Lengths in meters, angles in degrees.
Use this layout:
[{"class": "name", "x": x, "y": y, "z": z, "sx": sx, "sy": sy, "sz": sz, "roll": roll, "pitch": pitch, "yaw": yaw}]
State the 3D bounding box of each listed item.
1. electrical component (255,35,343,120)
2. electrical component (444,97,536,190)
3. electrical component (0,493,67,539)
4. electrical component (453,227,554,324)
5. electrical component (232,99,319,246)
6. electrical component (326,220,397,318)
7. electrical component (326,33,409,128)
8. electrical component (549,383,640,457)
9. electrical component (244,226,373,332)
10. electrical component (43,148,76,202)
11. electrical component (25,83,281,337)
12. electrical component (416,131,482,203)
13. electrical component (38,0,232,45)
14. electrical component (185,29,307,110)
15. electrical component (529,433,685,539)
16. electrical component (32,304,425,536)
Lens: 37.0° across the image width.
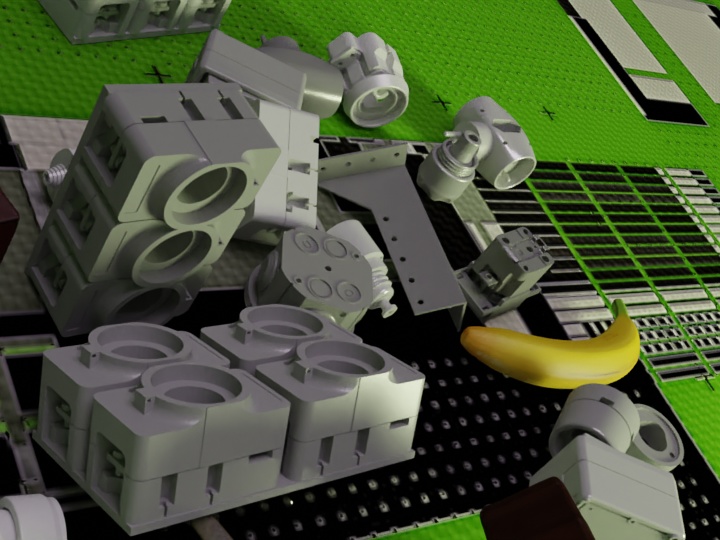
[{"class": "electrical component", "x": -0.062, "y": -0.165, "z": 0.886, "sx": 0.077, "sy": 0.043, "sz": 0.079, "roll": 6, "pitch": 48, "yaw": -34}, {"class": "electrical component", "x": 0.108, "y": -0.114, "z": 0.965, "sx": 0.079, "sy": 0.043, "sz": 0.077, "roll": -5, "pitch": 54, "yaw": -41}, {"class": "electrical component", "x": -0.171, "y": 0.128, "z": 0.502, "sx": 0.055, "sy": 0.045, "sz": 0.045, "roll": 3, "pitch": 49, "yaw": -36}, {"class": "electrical component", "x": 0.112, "y": 0.002, "z": 0.834, "sx": 0.081, "sy": 0.063, "sz": 0.042, "roll": -19, "pitch": 63, "yaw": -46}, {"class": "electrical component", "x": -0.066, "y": -0.068, "z": 0.755, "sx": 0.056, "sy": 0.050, "sz": 0.089, "roll": 11, "pitch": 70, "yaw": -29}, {"class": "electrical component", "x": 0.000, "y": 0.000, "z": 0.768, "sx": 0.040, "sy": 0.040, "sz": 0.078, "roll": -14, "pitch": 61, "yaw": -45}, {"class": "electrical component", "x": 0.009, "y": -0.160, "z": 0.921, "sx": 0.078, "sy": 0.058, "sz": 0.057, "roll": 28, "pitch": 36, "yaw": -51}, {"class": "electrical component", "x": 0.166, "y": 0.116, "z": 0.767, "sx": 0.055, "sy": 0.055, "sz": 0.047, "roll": 40, "pitch": 42, "yaw": 4}, {"class": "electrical component", "x": -0.033, "y": 0.014, "z": 0.719, "sx": 0.080, "sy": 0.051, "sz": 0.080, "roll": 21, "pitch": 41, "yaw": -19}, {"class": "electrical component", "x": -0.168, "y": -0.063, "z": 0.701, "sx": 0.081, "sy": 0.043, "sz": 0.043, "roll": -11, "pitch": 58, "yaw": -44}, {"class": "electrical component", "x": -0.120, "y": -0.030, "z": 0.618, "sx": 0.089, "sy": 0.150, "sz": 0.061, "roll": -10, "pitch": 57, "yaw": -43}, {"class": "electrical component", "x": 0.078, "y": -0.089, "z": 0.901, "sx": 0.043, "sy": 0.062, "sz": 0.043, "roll": 21, "pitch": 41, "yaw": -20}, {"class": "electrical component", "x": -0.180, "y": -0.238, "z": 0.854, "sx": 0.150, "sy": 0.061, "sz": 0.089, "roll": -20, "pitch": 65, "yaw": -47}, {"class": "electrical component", "x": -0.085, "y": -0.124, "z": 0.811, "sx": 0.096, "sy": 0.061, "sz": 0.061, "roll": 24, "pitch": 40, "yaw": -16}, {"class": "electrical component", "x": 0.169, "y": 0.158, "z": 0.719, "sx": 0.096, "sy": 0.061, "sz": 0.061, "roll": 24, "pitch": 40, "yaw": -16}, {"class": "electrical component", "x": -0.067, "y": 0.071, "z": 0.590, "sx": 0.186, "sy": 0.060, "sz": 0.105, "roll": -6, "pitch": 24, "yaw": -41}]
